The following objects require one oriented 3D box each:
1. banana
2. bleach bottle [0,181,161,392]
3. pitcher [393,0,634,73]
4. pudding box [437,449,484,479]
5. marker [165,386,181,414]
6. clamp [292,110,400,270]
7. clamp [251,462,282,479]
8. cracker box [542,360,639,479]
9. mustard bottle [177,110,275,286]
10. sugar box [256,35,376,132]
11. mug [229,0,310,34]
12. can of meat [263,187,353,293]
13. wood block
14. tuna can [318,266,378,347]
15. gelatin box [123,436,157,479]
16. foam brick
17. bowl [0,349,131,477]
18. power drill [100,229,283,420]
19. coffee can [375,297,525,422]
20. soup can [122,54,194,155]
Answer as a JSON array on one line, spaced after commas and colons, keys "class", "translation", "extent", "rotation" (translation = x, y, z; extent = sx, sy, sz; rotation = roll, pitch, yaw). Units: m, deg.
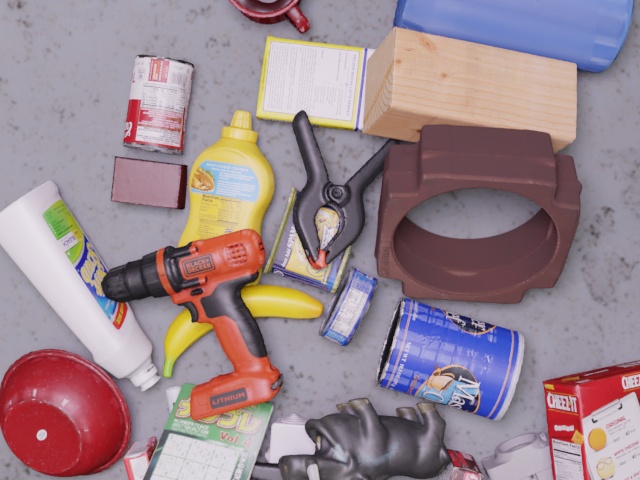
[{"class": "banana", "translation": [-0.097, 0.088, 1.209], "extent": [0.198, 0.037, 0.069], "rotation": [-22, 95, 2]}, {"class": "bleach bottle", "translation": [-0.260, 0.059, 1.188], "extent": [0.068, 0.102, 0.251], "rotation": [-33, 99, 16]}, {"class": "pitcher", "translation": [0.208, -0.270, 1.152], "extent": [0.242, 0.145, 0.149], "rotation": [13, 133, -4]}, {"class": "pudding box", "translation": [0.146, 0.298, 1.186], "extent": [0.039, 0.090, 0.113], "rotation": [17, 92, 1]}, {"class": "marker", "translation": [-0.158, 0.229, 1.222], "extent": [0.020, 0.020, 0.121], "rotation": [-9, 92, 1]}, {"class": "clamp", "translation": [0.006, -0.056, 1.152], "extent": [0.120, 0.039, 0.171], "rotation": [21, 76, -2]}, {"class": "clamp", "translation": [-0.005, 0.305, 1.163], "extent": [0.210, 0.036, 0.164], "rotation": [44, 83, 3]}, {"class": "cracker box", "translation": [0.335, 0.247, 1.166], "extent": [0.164, 0.072, 0.214], "rotation": [-7, 91, -26]}, {"class": "mustard bottle", "translation": [-0.101, -0.049, 1.192], "extent": [0.096, 0.058, 0.191], "rotation": [10, 92, 16]}, {"class": "sugar box", "translation": [0.021, -0.171, 1.196], "extent": [0.176, 0.048, 0.093], "rotation": [7, 92, -3]}, {"class": "mug", "translation": [-0.051, -0.275, 1.174], "extent": [0.093, 0.081, 0.117], "rotation": [-43, 91, 1]}, {"class": "can of meat", "translation": [-0.008, 0.001, 1.195], "extent": [0.084, 0.057, 0.102], "rotation": [19, 92, -2]}, {"class": "wood block", "translation": [0.159, -0.150, 1.134], "extent": [0.206, 0.091, 0.090], "rotation": [8, 75, -15]}, {"class": "tuna can", "translation": [0.031, 0.074, 1.182], "extent": [0.033, 0.086, 0.086], "rotation": [26, 92, -3]}, {"class": "gelatin box", "translation": [-0.191, 0.265, 1.189], "extent": [0.030, 0.089, 0.073], "rotation": [-14, 92, -2]}, {"class": "foam brick", "translation": [-0.190, -0.064, 1.196], "extent": [0.078, 0.053, 0.051], "rotation": [7, 92, 0]}, {"class": "bowl", "translation": [-0.293, 0.204, 1.176], "extent": [0.162, 0.055, 0.162], "rotation": [5, 111, 13]}, {"class": "power drill", "translation": [-0.129, 0.094, 1.146], "extent": [0.184, 0.057, 0.187], "rotation": [-15, 97, 12]}, {"class": "coffee can", "translation": [0.142, 0.131, 1.175], "extent": [0.140, 0.103, 0.103], "rotation": [17, 92, 0]}, {"class": "soup can", "translation": [-0.179, -0.150, 1.186], "extent": [0.068, 0.068, 0.102], "rotation": [8, 91, 0]}]
